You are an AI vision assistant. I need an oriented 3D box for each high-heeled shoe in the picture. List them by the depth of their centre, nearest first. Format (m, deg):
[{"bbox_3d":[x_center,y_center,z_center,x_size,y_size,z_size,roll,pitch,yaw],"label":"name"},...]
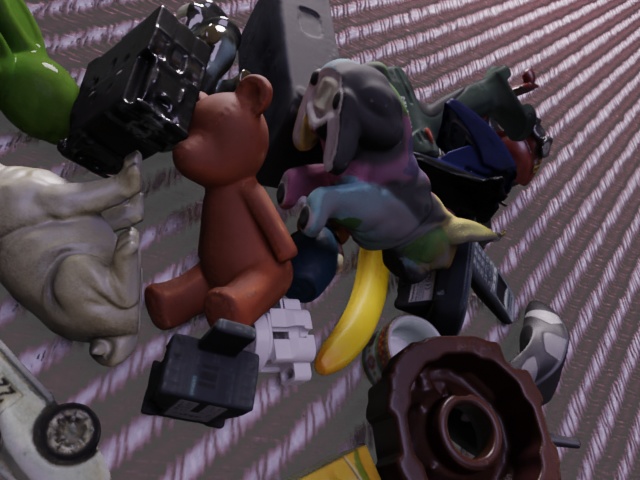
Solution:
[{"bbox_3d":[0.213,0.149,0.629,0.145,0.086,0.249,8,34,6],"label":"high-heeled shoe"}]

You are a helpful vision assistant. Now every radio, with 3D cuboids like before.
[{"bbox_3d":[-0.037,-0.182,0.614,0.073,0.131,0.229,7,59,-28],"label":"radio"}]

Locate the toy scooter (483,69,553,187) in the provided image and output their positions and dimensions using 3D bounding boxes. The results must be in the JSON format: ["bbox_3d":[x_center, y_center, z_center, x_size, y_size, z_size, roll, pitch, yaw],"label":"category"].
[{"bbox_3d":[0.295,-0.179,0.823,0.075,0.135,0.184,-15,72,-40],"label":"toy scooter"}]

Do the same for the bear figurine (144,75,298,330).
[{"bbox_3d":[-0.088,-0.032,0.459,0.132,0.120,0.195,-31,116,-50],"label":"bear figurine"}]

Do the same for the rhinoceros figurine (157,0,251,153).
[{"bbox_3d":[-0.134,-0.173,0.569,0.073,0.112,0.190,38,58,-42],"label":"rhinoceros figurine"}]

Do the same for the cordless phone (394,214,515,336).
[{"bbox_3d":[0.180,0.073,0.638,0.184,0.089,0.146,43,47,-31],"label":"cordless phone"}]

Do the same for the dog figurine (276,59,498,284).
[{"bbox_3d":[0.078,-0.054,0.519,0.219,0.191,0.109,11,12,-29],"label":"dog figurine"}]

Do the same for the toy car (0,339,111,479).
[{"bbox_3d":[-0.217,0.100,0.359,0.202,0.073,0.056,47,47,1],"label":"toy car"}]

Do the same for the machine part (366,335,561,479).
[{"bbox_3d":[0.124,0.170,0.475,0.179,0.056,0.179,11,59,-19],"label":"machine part"}]

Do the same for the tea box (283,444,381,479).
[{"bbox_3d":[0.020,0.262,0.415,0.098,0.068,0.169,-13,71,-38],"label":"tea box"}]

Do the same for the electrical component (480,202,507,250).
[{"bbox_3d":[0.216,-0.035,0.741,0.078,0.045,0.102,30,50,-16],"label":"electrical component"}]

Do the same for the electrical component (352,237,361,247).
[{"bbox_3d":[0.070,-0.012,0.649,0.094,0.021,0.063,40,48,-4],"label":"electrical component"}]

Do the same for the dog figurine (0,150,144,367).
[{"bbox_3d":[-0.233,0.010,0.405,0.190,0.121,0.172,-1,59,-17],"label":"dog figurine"}]

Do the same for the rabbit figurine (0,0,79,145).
[{"bbox_3d":[-0.290,-0.139,0.460,0.170,0.121,0.159,18,45,-45],"label":"rabbit figurine"}]

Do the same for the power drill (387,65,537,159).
[{"bbox_3d":[0.176,-0.141,0.723,0.207,0.086,0.232,-20,71,-2],"label":"power drill"}]

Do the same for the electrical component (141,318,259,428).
[{"bbox_3d":[-0.085,0.105,0.412,0.075,0.119,0.048,21,54,-24],"label":"electrical component"}]

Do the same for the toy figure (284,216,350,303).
[{"bbox_3d":[-0.002,-0.003,0.575,0.064,0.058,0.154,38,44,-15],"label":"toy figure"}]

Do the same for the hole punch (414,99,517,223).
[{"bbox_3d":[0.164,-0.085,0.610,0.116,0.142,0.092,27,76,12],"label":"hole punch"}]

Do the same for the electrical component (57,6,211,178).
[{"bbox_3d":[-0.156,-0.131,0.461,0.058,0.115,0.134,37,46,-43],"label":"electrical component"}]
